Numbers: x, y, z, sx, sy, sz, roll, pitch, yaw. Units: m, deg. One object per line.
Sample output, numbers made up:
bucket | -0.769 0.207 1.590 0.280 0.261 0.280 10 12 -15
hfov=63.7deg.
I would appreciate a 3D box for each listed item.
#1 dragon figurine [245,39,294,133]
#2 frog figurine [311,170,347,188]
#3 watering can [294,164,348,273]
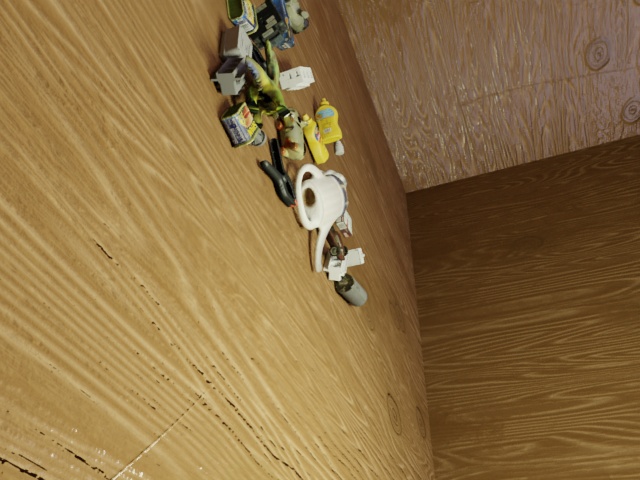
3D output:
dragon figurine | -0.152 -0.450 1.442 0.403 0.122 0.247 79 4 -66
frog figurine | 0.018 -0.210 1.864 0.140 0.122 0.157 47 7 38
watering can | 0.005 -0.086 1.701 0.227 0.103 0.345 -22 103 -50
